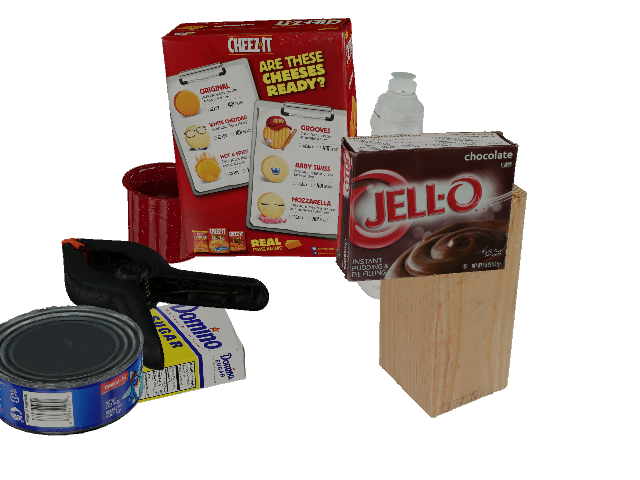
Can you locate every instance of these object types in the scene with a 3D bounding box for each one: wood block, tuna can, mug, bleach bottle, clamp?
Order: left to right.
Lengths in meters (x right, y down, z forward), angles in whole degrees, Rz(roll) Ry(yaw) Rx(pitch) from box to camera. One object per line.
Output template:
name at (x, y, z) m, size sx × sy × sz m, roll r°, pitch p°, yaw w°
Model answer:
tuna can at (-0.140, 0.070, 0.585) m, size 0.086 × 0.034 × 0.086 m, roll 2°, pitch 25°, yaw -1°
clamp at (-0.126, 0.034, 0.803) m, size 0.120 × 0.039 × 0.172 m, roll -17°, pitch 35°, yaw -40°
mug at (-0.167, -0.034, 1.148) m, size 0.093 × 0.081 × 0.117 m, roll -4°, pitch 29°, yaw -17°
bleach bottle at (0.084, -0.065, 1.224) m, size 0.068 × 0.251 × 0.103 m, roll -2°, pitch 23°, yaw -17°
wood block at (0.112, 0.040, 0.939) m, size 0.090 × 0.206 × 0.091 m, roll -18°, pitch 36°, yaw -24°

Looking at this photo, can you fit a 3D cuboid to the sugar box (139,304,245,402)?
sugar box at (-0.166, 0.105, 0.985) m, size 0.176 × 0.048 × 0.093 m, roll -14°, pitch 35°, yaw -17°

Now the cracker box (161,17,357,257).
cracker box at (-0.049, -0.093, 0.987) m, size 0.164 × 0.214 × 0.072 m, roll 0°, pitch 23°, yaw 8°

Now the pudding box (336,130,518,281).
pudding box at (0.068, -0.024, 0.701) m, size 0.113 × 0.090 × 0.039 m, roll -5°, pitch 26°, yaw -14°
